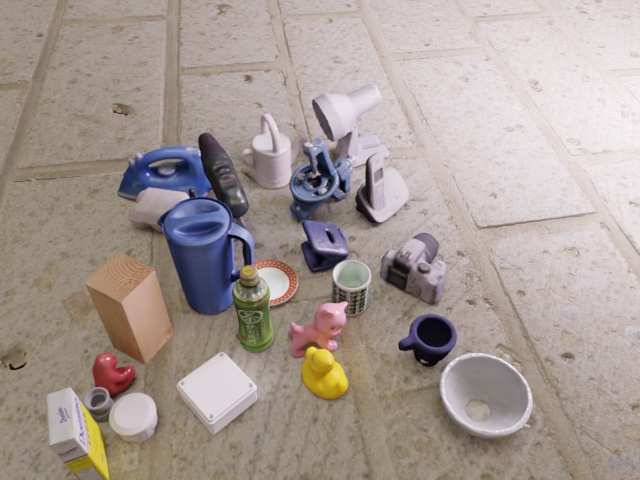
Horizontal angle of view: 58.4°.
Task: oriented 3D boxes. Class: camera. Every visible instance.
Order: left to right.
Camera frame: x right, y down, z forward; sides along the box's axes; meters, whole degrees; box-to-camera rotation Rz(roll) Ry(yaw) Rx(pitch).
[{"bbox_3d":[0.226,0.045,1.276,0.142,0.101,0.137,28,52,22],"label":"camera"}]

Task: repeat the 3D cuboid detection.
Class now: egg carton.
[{"bbox_3d":[-0.378,-0.070,1.383,0.150,0.069,0.107,8,47,5],"label":"egg carton"}]

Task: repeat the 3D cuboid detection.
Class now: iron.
[{"bbox_3d":[-0.389,-0.176,1.433,0.258,0.141,0.118,-7,48,-8],"label":"iron"}]

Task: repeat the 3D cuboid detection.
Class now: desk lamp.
[{"bbox_3d":[0.082,-0.306,1.520,0.203,0.214,0.117,-19,50,-18],"label":"desk lamp"}]

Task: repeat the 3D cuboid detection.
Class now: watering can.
[{"bbox_3d":[-0.118,-0.238,1.463,0.173,0.194,0.100,-35,57,-29],"label":"watering can"}]

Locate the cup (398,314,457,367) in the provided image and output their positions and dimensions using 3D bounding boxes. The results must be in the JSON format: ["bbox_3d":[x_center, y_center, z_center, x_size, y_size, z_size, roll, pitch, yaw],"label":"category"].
[{"bbox_3d":[0.205,0.211,1.126,0.118,0.095,0.091,-15,49,-15],"label":"cup"}]

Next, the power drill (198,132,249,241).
[{"bbox_3d":[-0.225,-0.109,1.330,0.076,0.208,0.229,-20,51,-19],"label":"power drill"}]

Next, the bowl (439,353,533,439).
[{"bbox_3d":[0.299,0.299,1.061,0.167,0.075,0.167,1,47,-1],"label":"bowl"}]

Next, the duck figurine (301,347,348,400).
[{"bbox_3d":[0.009,0.247,1.091,0.078,0.086,0.104,-34,57,-29],"label":"duck figurine"}]

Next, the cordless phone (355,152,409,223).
[{"bbox_3d":[0.156,-0.146,1.393,0.094,0.185,0.148,31,54,25],"label":"cordless phone"}]

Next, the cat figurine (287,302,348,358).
[{"bbox_3d":[-0.002,0.169,1.141,0.128,0.118,0.067,-10,48,-11],"label":"cat figurine"}]

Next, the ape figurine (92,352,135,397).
[{"bbox_3d":[-0.395,0.245,1.075,0.077,0.092,0.076,21,50,17],"label":"ape figurine"}]

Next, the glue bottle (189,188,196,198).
[{"bbox_3d":[-0.279,-0.049,1.296,0.037,0.173,0.078,-14,49,-14],"label":"glue bottle"}]

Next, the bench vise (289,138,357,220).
[{"bbox_3d":[0.002,-0.176,1.392,0.121,0.220,0.208,21,50,17],"label":"bench vise"}]

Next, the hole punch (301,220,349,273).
[{"bbox_3d":[0.012,0.005,1.313,0.101,0.091,0.108,-12,49,-13],"label":"hole punch"}]
